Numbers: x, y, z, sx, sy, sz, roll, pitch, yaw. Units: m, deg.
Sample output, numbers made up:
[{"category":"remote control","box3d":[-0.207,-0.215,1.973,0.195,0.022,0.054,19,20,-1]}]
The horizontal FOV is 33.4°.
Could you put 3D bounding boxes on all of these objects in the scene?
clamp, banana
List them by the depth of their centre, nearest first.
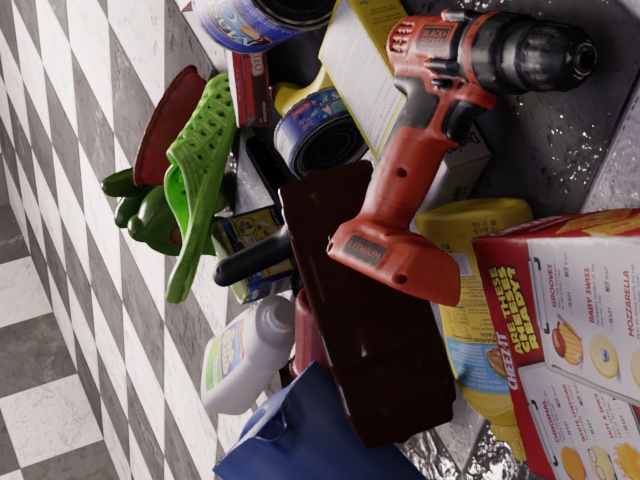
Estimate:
[{"category":"banana","box3d":[-0.004,-0.138,0.980,0.198,0.037,0.069,155,119,-67]},{"category":"clamp","box3d":[-0.007,0.001,1.000,0.172,0.120,0.039,-35,65,23]},{"category":"clamp","box3d":[-0.011,-0.017,1.080,0.165,0.036,0.210,-10,99,67]}]

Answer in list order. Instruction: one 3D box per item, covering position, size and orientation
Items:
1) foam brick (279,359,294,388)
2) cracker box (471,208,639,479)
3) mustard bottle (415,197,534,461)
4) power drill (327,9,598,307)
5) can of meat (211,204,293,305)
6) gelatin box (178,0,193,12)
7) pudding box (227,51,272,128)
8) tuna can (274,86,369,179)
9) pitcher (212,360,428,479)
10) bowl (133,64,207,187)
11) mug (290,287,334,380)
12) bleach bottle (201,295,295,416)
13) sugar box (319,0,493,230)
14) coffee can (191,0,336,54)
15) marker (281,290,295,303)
[{"category":"foam brick","box3d":[-0.010,0.174,1.203,0.053,0.051,0.078,28,131,62]},{"category":"cracker box","box3d":[0.184,0.066,0.611,0.214,0.072,0.164,178,77,-69]},{"category":"mustard bottle","box3d":[0.128,0.067,0.765,0.096,0.058,0.191,-1,106,55]},{"category":"power drill","box3d":[0.084,-0.056,0.683,0.185,0.057,0.187,23,92,60]},{"category":"can of meat","box3d":[-0.064,0.014,1.170,0.102,0.083,0.057,63,157,24]},{"category":"gelatin box","box3d":[-0.098,-0.256,1.065,0.089,0.073,0.030,169,88,-69]},{"category":"pudding box","box3d":[-0.072,-0.176,1.068,0.113,0.039,0.090,-106,12,-57]},{"category":"tuna can","box3d":[0.005,-0.090,0.917,0.034,0.086,0.086,59,155,28]},{"category":"pitcher","box3d":[0.033,0.233,0.950,0.243,0.149,0.145,44,127,3]},{"category":"bowl","box3d":[-0.162,-0.126,1.279,0.055,0.162,0.162,25,147,4]},{"category":"mug","box3d":[0.020,0.094,1.012,0.117,0.093,0.081,-118,25,-59]},{"category":"bleach bottle","box3d":[-0.073,0.117,1.189,0.251,0.068,0.102,127,151,-59]},{"category":"sugar box","box3d":[0.062,-0.106,0.823,0.176,0.048,0.093,61,157,20]},{"category":"coffee can","box3d":[-0.043,-0.220,0.916,0.140,0.102,0.103,4,109,67]},{"category":"marker","box3d":[-0.052,0.043,1.254,0.121,0.020,0.020,41,142,54]}]
